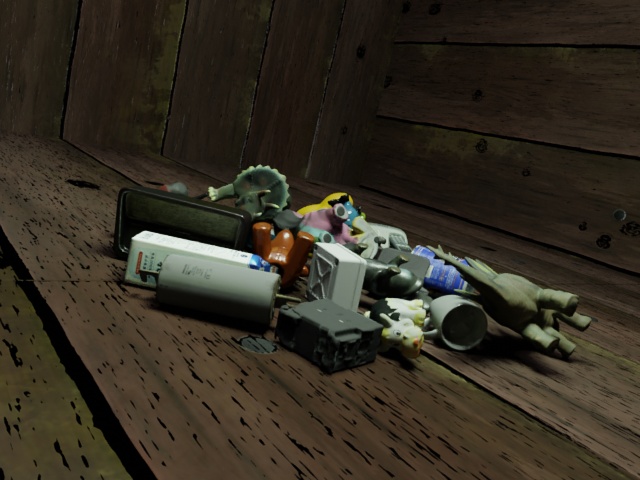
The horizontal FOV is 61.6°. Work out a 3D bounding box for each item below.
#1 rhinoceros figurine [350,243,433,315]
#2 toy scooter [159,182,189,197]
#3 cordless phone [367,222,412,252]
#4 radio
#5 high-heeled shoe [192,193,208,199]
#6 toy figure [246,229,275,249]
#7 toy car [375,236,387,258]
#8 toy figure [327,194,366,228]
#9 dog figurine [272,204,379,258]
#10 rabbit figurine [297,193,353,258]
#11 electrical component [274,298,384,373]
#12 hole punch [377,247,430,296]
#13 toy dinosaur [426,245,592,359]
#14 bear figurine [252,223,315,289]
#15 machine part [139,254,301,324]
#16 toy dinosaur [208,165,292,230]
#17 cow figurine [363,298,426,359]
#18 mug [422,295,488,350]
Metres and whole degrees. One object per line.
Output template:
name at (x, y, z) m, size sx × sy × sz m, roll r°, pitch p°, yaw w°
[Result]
rhinoceros figurine at (0.122, 0.083, 1.002) m, size 0.190 × 0.112 × 0.073 m, roll 24°, pitch 27°, yaw 5°
toy scooter at (-0.350, -0.055, 1.120) m, size 0.135 × 0.075 × 0.184 m, roll -17°, pitch -18°, yaw -25°
cordless phone at (0.181, 0.022, 1.462) m, size 0.147 × 0.088 × 0.184 m, roll 11°, pitch 15°, yaw -13°
radio at (-0.250, -0.012, 0.971) m, size 0.230 × 0.131 × 0.073 m, roll 14°, pitch 11°, yaw 1°
high-heeled shoe at (-0.304, -0.029, 1.225) m, size 0.145 × 0.086 × 0.249 m, roll -26°, pitch 40°, yaw -3°
toy figure at (-0.114, 0.000, 1.289) m, size 0.154 × 0.058 × 0.064 m, roll -2°, pitch 56°, yaw -59°
toy car at (0.104, 0.015, 1.371) m, size 0.053 × 0.089 × 0.202 m, roll 2°, pitch 14°, yaw -38°
toy figure at (0.071, -0.013, 1.247) m, size 0.082 × 0.180 × 0.089 m, roll -17°, pitch -4°, yaw 37°
dog figurine at (-0.002, -0.004, 1.178) m, size 0.191 × 0.108 × 0.219 m, roll 35°, pitch -22°, yaw -29°
rabbit figurine at (0.018, -0.038, 1.327) m, size 0.162 × 0.173 × 0.122 m, roll 13°, pitch 14°, yaw -27°
electrical component at (0.020, 0.130, 0.764) m, size 0.115 × 0.058 × 0.134 m, roll 24°, pitch 15°, yaw 36°
hole punch at (0.161, 0.090, 1.117) m, size 0.142 × 0.092 × 0.116 m, roll 19°, pitch 40°, yaw 16°
toy dinosaur at (0.335, 0.108, 0.931) m, size 0.199 × 0.105 × 0.470 m, roll 28°, pitch -3°, yaw 41°
bear figurine at (-0.072, 0.019, 1.051) m, size 0.120 × 0.131 × 0.196 m, roll 14°, pitch 17°, yaw 1°
machine part at (-0.147, 0.072, 0.791) m, size 0.243 × 0.079 × 0.079 m, roll 12°, pitch 11°, yaw 2°
toy dinosaur at (-0.136, -0.093, 1.325) m, size 0.192 × 0.131 × 0.404 m, roll -16°, pitch -2°, yaw 15°
cow figurine at (0.115, 0.132, 0.838) m, size 0.098 × 0.068 × 0.167 m, roll 9°, pitch 7°, yaw 7°
mug at (0.220, 0.141, 0.931) m, size 0.110 × 0.080 × 0.107 m, roll -25°, pitch 10°, yaw 0°
